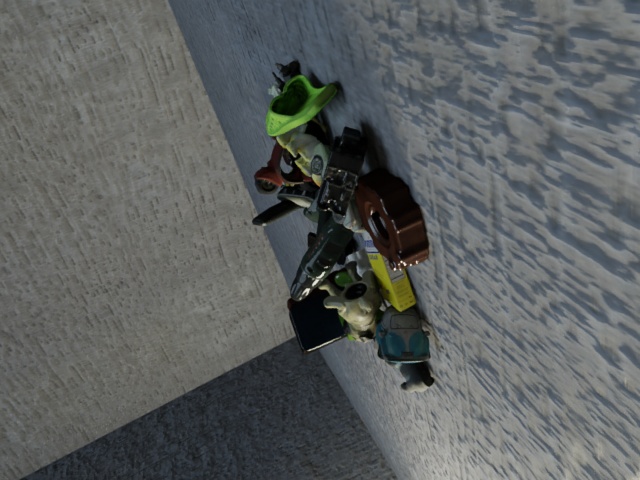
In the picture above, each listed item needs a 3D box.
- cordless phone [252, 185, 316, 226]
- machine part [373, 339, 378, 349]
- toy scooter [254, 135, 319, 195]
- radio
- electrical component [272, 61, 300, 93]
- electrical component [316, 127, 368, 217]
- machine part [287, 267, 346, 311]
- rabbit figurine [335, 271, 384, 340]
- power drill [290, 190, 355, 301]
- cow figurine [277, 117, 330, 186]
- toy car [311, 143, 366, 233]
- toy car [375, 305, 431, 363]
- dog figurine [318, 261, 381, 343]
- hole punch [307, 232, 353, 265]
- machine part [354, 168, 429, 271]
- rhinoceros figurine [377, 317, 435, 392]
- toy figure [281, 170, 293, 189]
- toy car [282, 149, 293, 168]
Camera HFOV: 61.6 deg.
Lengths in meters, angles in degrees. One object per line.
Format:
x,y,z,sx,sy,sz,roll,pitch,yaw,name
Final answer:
-0.065,-0.078,1.299,0.147,0.184,0.088,11,124,42,cordless phone
0.155,0.268,1.544,0.139,0.039,0.084,57,173,29,machine part
-0.061,-0.176,1.215,0.075,0.184,0.135,-148,54,-64,toy scooter
0.036,0.200,1.438,0.073,0.230,0.131,109,137,-71,radio
-0.065,-0.336,1.136,0.078,0.045,0.102,66,170,-3,electrical component
0.038,-0.122,0.917,0.115,0.058,0.134,-85,12,-68,electrical component
0.007,0.174,1.586,0.087,0.201,0.201,60,169,12,machine part
0.109,0.135,1.328,0.170,0.121,0.159,100,155,-42,rabbit figurine
-0.002,-0.004,1.175,0.232,0.086,0.207,-54,16,36,power drill
-0.009,-0.185,1.144,0.068,0.098,0.167,46,179,44,cow figurine
0.043,-0.102,1.043,0.056,0.073,0.202,-42,60,35,toy car
0.171,0.184,1.114,0.162,0.109,0.102,-88,0,-75,toy car
0.094,0.164,1.159,0.190,0.121,0.172,62,-178,-26,dog figurine
0.038,-0.003,1.381,0.116,0.092,0.142,32,160,8,hole punch
0.118,-0.035,0.921,0.179,0.056,0.179,62,169,20,machine part
0.191,0.264,1.248,0.190,0.073,0.112,61,171,16,rhinoceros figurine
-0.061,-0.154,1.474,0.089,0.082,0.180,64,173,-10,toy figure
-0.093,-0.274,1.423,0.201,0.053,0.089,75,168,-53,toy car
